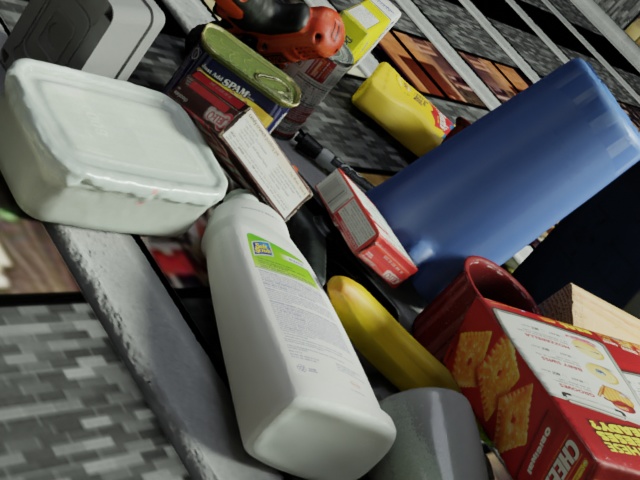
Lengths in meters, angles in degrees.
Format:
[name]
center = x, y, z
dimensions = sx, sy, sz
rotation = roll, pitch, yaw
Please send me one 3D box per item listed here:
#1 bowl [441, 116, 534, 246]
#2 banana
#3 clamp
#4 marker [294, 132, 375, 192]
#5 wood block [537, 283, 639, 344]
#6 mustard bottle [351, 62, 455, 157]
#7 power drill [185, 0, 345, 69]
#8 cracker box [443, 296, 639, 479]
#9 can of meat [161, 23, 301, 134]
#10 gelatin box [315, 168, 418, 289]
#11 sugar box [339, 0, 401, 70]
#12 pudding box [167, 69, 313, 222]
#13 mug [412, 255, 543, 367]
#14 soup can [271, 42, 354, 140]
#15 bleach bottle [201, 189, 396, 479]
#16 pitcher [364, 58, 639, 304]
[bowl]
center = 0.167, -0.051, 1.157
dimensions = 0.162, 0.055, 0.162
rotation = 61, 0, -1
[banana]
center = 0.069, 0.092, 0.830
dimensions = 0.197, 0.070, 0.037
rotation = 42, 68, -16
[clamp]
center = -0.006, 0.001, 0.893
dimensions = 0.171, 0.039, 0.120
rotation = 55, 15, 29
[marker]
center = 0.024, -0.067, 1.065
dimensions = 0.121, 0.020, 0.020
rotation = 38, 26, -9
[wood block]
center = 0.275, 0.134, 0.959
dimensions = 0.206, 0.091, 0.090
rotation = 27, 45, -20
[mustard bottle]
center = 0.127, -0.127, 1.260
dimensions = 0.191, 0.058, 0.096
rotation = 40, 22, -5
[power drill]
center = -0.095, -0.214, 0.950
dimensions = 0.187, 0.185, 0.057
rotation = 30, 68, -48
[cracker box]
center = 0.199, 0.135, 0.755
dimensions = 0.164, 0.072, 0.214
rotation = 17, 20, -19
[can of meat]
center = -0.082, -0.123, 0.929
dimensions = 0.102, 0.084, 0.057
rotation = 34, 26, -15
[gelatin box]
center = 0.039, -0.009, 0.909
dimensions = 0.073, 0.030, 0.089
rotation = 41, 15, -50
[sugar box]
center = 0.037, -0.236, 1.263
dimensions = 0.048, 0.093, 0.176
rotation = 44, 26, 1
[pudding box]
center = -0.064, -0.076, 0.859
dimensions = 0.090, 0.039, 0.113
rotation = 41, -8, 46
[mug]
center = 0.132, 0.079, 0.919
dimensions = 0.093, 0.082, 0.117
rotation = 40, 26, -5
[soup can]
center = -0.023, -0.158, 1.046
dimensions = 0.068, 0.102, 0.068
rotation = 32, 28, -20
[bleach bottle]
center = -0.029, 0.051, 0.763
dimensions = 0.102, 0.068, 0.251
rotation = 26, 27, -33
[pitcher]
center = 0.169, -0.057, 0.986
dimensions = 0.144, 0.243, 0.149
rotation = 36, 24, -46
